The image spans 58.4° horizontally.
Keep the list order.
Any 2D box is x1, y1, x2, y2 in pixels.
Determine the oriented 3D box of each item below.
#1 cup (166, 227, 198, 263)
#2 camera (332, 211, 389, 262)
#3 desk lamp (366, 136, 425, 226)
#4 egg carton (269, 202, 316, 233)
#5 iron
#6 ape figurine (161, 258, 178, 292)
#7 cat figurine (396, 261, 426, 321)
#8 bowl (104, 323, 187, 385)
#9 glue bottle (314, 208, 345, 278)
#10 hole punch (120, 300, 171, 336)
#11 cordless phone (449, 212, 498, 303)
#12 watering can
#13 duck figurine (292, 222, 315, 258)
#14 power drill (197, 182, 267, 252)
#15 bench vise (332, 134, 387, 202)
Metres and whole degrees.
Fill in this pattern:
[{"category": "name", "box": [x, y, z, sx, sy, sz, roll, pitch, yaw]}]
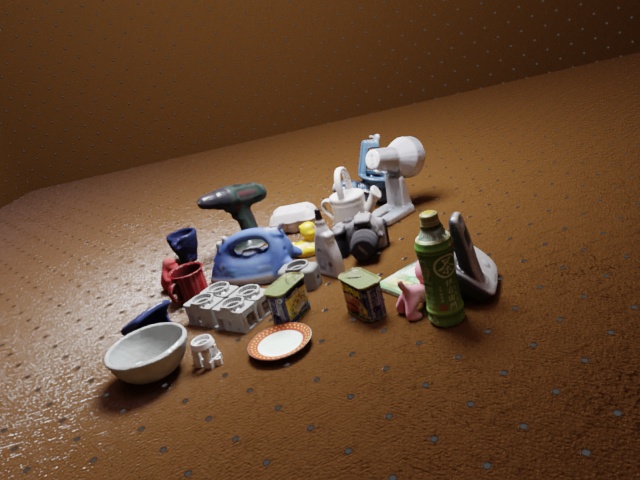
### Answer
[{"category": "cup", "box": [-0.405, 0.026, 1.709, 0.091, 0.095, 0.118, -10, 21, 11]}, {"category": "camera", "box": [0.097, -0.007, 1.454, 0.143, 0.101, 0.137, -9, 22, 13]}, {"category": "desk lamp", "box": [0.213, -0.178, 1.655, 0.204, 0.214, 0.117, -30, 26, -36]}, {"category": "egg carton", "box": [-0.080, -0.066, 1.764, 0.150, 0.069, 0.107, -10, 21, 10]}, {"category": "iron", "box": [-0.184, 0.033, 1.480, 0.257, 0.142, 0.119, -9, 22, 14]}, {"category": "ape figurine", "box": [-0.398, 0.091, 1.543, 0.076, 0.092, 0.078, -6, 23, 21]}, {"category": "cat figurine", "box": [0.205, 0.080, 1.139, 0.128, 0.118, 0.067, -24, 23, -23]}, {"category": "bowl", "box": [-0.340, 0.239, 1.153, 0.167, 0.075, 0.167, -13, 21, 5]}, {"category": "glue bottle", "box": [0.013, 0.005, 1.378, 0.037, 0.173, 0.077, -28, 25, -32]}, {"category": "hole punch", "box": [-0.391, 0.188, 1.294, 0.100, 0.091, 0.109, 3, 27, 38]}, {"category": "cordless phone", "box": [0.297, 0.018, 1.142, 0.094, 0.185, 0.148, -6, 22, 20]}, {"category": "watering can", "box": [0.085, -0.112, 1.598, 0.172, 0.194, 0.101, -13, 21, 4]}, {"category": "duck figurine", "box": [-0.033, -0.006, 1.559, 0.104, 0.086, 0.077, -19, 21, -10]}, {"category": "power drill", "box": [-0.238, -0.065, 1.671, 0.075, 0.209, 0.230, 5, 29, 42]}, {"category": "bench vise", "box": [0.140, -0.202, 1.754, 0.207, 0.220, 0.121, -20, 22, -13]}]
